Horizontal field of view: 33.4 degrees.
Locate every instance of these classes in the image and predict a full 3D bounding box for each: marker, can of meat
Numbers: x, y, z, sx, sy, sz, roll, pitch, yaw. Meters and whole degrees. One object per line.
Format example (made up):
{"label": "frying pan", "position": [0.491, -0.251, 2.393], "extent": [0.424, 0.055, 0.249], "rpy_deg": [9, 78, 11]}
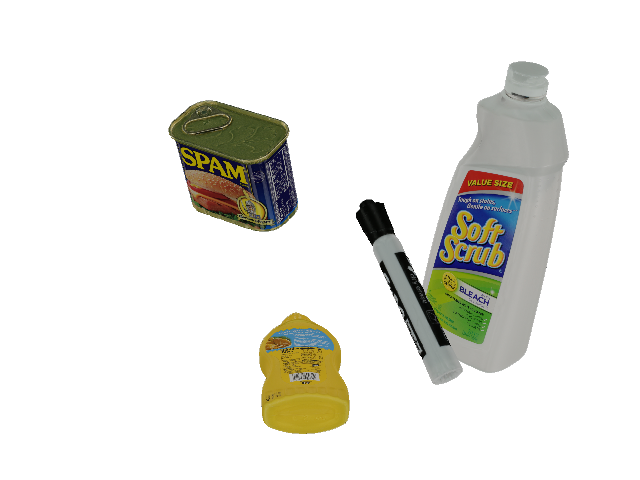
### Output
{"label": "marker", "position": [0.050, 0.027, 0.625], "extent": [0.020, 0.121, 0.020], "rpy_deg": [-19, -26, -10]}
{"label": "can of meat", "position": [-0.071, -0.061, 0.902], "extent": [0.102, 0.084, 0.057], "rpy_deg": [19, 50, 28]}

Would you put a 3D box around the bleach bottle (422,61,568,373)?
{"label": "bleach bottle", "position": [0.136, -0.021, 0.842], "extent": [0.067, 0.251, 0.103], "rpy_deg": [-25, 42, -39]}

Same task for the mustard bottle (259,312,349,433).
{"label": "mustard bottle", "position": [-0.023, 0.143, 1.238], "extent": [0.096, 0.058, 0.191], "rpy_deg": [-3, 30, -4]}
